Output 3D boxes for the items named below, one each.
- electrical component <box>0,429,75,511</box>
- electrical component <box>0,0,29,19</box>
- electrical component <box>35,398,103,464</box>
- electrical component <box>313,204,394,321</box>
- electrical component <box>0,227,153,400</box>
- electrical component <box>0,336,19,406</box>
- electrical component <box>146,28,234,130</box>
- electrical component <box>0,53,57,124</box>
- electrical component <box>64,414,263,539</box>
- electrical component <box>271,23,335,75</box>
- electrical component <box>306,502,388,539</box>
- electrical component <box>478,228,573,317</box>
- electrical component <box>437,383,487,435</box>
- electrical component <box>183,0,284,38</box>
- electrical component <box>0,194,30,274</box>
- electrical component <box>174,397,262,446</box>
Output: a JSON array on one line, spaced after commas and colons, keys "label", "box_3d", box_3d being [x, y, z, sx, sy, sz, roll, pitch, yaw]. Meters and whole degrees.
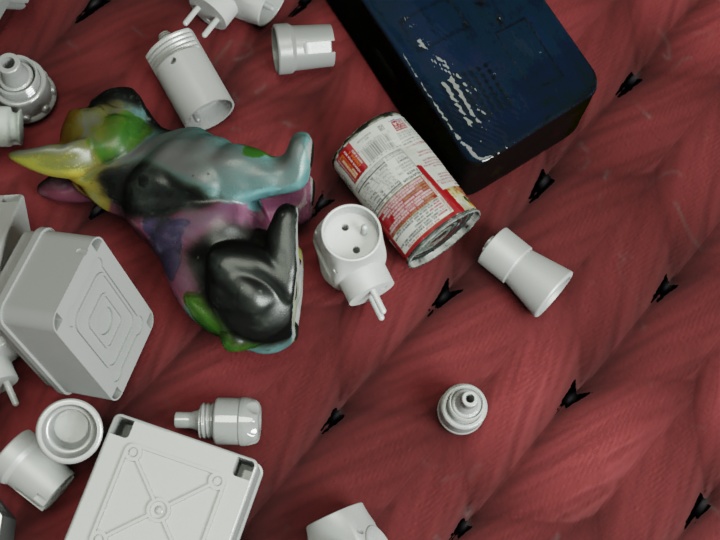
[{"label": "electrical component", "box_3d": [-0.230, 0.142, 0.759, 0.046, 0.040, 0.040, 39, 75, 4]}, {"label": "electrical component", "box_3d": [-0.289, -0.227, 0.858, 0.076, 0.083, 0.047, -10, 69, -46]}, {"label": "electrical component", "box_3d": [-0.203, 0.110, 0.755, 0.044, 0.065, 0.044, 1, 88, -13]}, {"label": "electrical component", "box_3d": [0.000, 0.000, 0.792, 0.043, 0.077, 0.079, -24, 76, -10]}, {"label": "electrical component", "box_3d": [-0.200, 0.032, 0.747, 0.057, 0.113, 0.078, 7, 58, 19]}, {"label": "electrical component", "box_3d": [-0.272, 0.068, 0.777, 0.077, 0.043, 0.079, -27, 76, -10]}, {"label": "electrical component", "box_3d": [-0.138, -0.155, 0.852, 0.043, 0.043, 0.081, -28, 76, -10]}, {"label": "electrical component", "box_3d": [-0.265, -0.146, 0.834, 0.048, 0.062, 0.048, 1, 73, -3]}, {"label": "electrical component", "box_3d": [-0.136, 0.168, 0.745, 0.109, 0.056, 0.108, 18, 73, 3]}, {"label": "electrical component", "box_3d": [-0.046, -0.179, 0.867, 0.046, 0.040, 0.040, -7, 73, -10]}, {"label": "electrical component", "box_3d": [-0.009, 0.203, 0.729, 0.044, 0.079, 0.077, -29, 74, 16]}, {"label": "electrical component", "box_3d": [0.123, -0.001, 0.818, 0.065, 0.044, 0.044, 40, 75, 14]}, {"label": "electrical component", "box_3d": [0.075, 0.098, 0.773, 0.035, 0.061, 0.035, 1, 73, -2]}, {"label": "electrical component", "box_3d": [-0.112, -0.223, 0.874, 0.077, 0.044, 0.079, 33, 74, 7]}, {"label": "electrical component", "box_3d": [-0.297, -0.007, 0.764, 0.109, 0.108, 0.056, -4, 118, -4]}, {"label": "electrical component", "box_3d": [-0.103, 0.109, 0.777, 0.061, 0.035, 0.035, 1, 73, 1]}]
